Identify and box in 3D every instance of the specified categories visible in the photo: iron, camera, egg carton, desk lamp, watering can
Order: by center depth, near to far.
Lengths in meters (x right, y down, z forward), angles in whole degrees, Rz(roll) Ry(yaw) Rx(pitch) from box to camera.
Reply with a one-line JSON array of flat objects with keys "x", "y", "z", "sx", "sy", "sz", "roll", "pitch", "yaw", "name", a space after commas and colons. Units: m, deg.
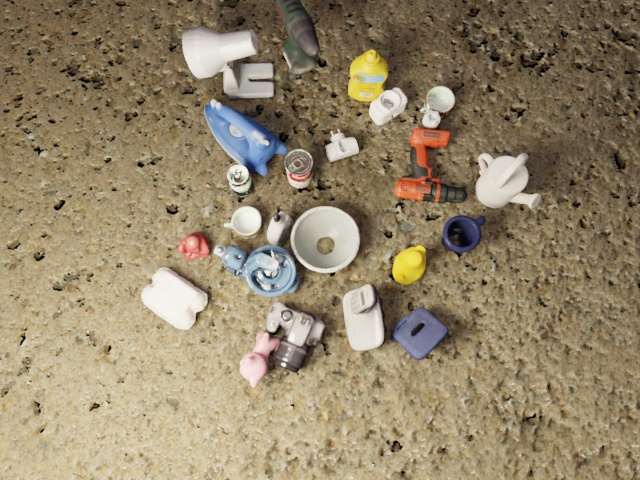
[{"x": -0.070, "y": 0.230, "z": 1.338, "sx": 0.143, "sy": 0.101, "sz": 0.137, "roll": 22, "pitch": 77, "yaw": 5, "name": "camera"}, {"x": -0.349, "y": 0.141, "z": 1.373, "sx": 0.150, "sy": 0.069, "sz": 0.107, "roll": 32, "pitch": 78, "yaw": 7, "name": "egg carton"}, {"x": 0.458, "y": -0.149, "z": 1.387, "sx": 0.172, "sy": 0.194, "sz": 0.101, "roll": 25, "pitch": 77, "yaw": 6, "name": "watering can"}, {"x": -0.208, "y": -0.285, "z": 1.441, "sx": 0.258, "sy": 0.141, "sz": 0.119, "roll": 39, "pitch": 79, "yaw": 8, "name": "iron"}, {"x": -0.225, "y": -0.454, "z": 1.445, "sx": 0.203, "sy": 0.213, "sz": 0.118, "roll": -3, "pitch": 76, "yaw": -1, "name": "desk lamp"}]

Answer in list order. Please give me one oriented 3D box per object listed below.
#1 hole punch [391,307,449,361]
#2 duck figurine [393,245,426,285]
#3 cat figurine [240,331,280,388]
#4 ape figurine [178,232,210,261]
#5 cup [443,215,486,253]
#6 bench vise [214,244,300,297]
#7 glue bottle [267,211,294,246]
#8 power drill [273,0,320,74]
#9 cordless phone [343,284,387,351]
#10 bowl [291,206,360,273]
[{"x": 0.232, "y": 0.220, "z": 1.348, "sx": 0.109, "sy": 0.091, "sz": 0.101, "roll": -43, "pitch": 80, "yaw": -10, "name": "hole punch"}, {"x": 0.222, "y": 0.057, "z": 1.391, "sx": 0.077, "sy": 0.086, "sz": 0.105, "roll": 35, "pitch": 78, "yaw": 8, "name": "duck figurine"}, {"x": -0.143, "y": 0.271, "z": 1.318, "sx": 0.067, "sy": 0.118, "sz": 0.128, "roll": 23, "pitch": 77, "yaw": 5, "name": "cat figurine"}, {"x": -0.306, "y": 0.013, "z": 1.393, "sx": 0.077, "sy": 0.092, "sz": 0.076, "roll": 27, "pitch": 78, "yaw": 6, "name": "ape figurine"}, {"x": 0.349, "y": -0.013, "z": 1.404, "sx": 0.118, "sy": 0.095, "sz": 0.091, "roll": -35, "pitch": 79, "yaw": -8, "name": "cup"}, {"x": -0.151, "y": 0.065, "z": 1.316, "sx": 0.207, "sy": 0.220, "sz": 0.121, "roll": 5, "pitch": 76, "yaw": 1, "name": "bench vise"}, {"x": -0.097, "y": -0.036, "z": 1.365, "sx": 0.037, "sy": 0.173, "sz": 0.078, "roll": 34, "pitch": 78, "yaw": 8, "name": "glue bottle"}, {"x": -0.055, "y": -0.522, "z": 1.466, "sx": 0.075, "sy": 0.208, "sz": 0.229, "roll": -24, "pitch": 77, "yaw": -6, "name": "power drill"}, {"x": 0.107, "y": 0.175, "z": 1.310, "sx": 0.094, "sy": 0.185, "sz": 0.147, "roll": -11, "pitch": 76, "yaw": -3, "name": "cordless phone"}, {"x": 0.013, "y": 0.005, "z": 1.407, "sx": 0.167, "sy": 0.075, "sz": 0.167, "roll": 0, "pitch": 76, "yaw": 0, "name": "bowl"}]
